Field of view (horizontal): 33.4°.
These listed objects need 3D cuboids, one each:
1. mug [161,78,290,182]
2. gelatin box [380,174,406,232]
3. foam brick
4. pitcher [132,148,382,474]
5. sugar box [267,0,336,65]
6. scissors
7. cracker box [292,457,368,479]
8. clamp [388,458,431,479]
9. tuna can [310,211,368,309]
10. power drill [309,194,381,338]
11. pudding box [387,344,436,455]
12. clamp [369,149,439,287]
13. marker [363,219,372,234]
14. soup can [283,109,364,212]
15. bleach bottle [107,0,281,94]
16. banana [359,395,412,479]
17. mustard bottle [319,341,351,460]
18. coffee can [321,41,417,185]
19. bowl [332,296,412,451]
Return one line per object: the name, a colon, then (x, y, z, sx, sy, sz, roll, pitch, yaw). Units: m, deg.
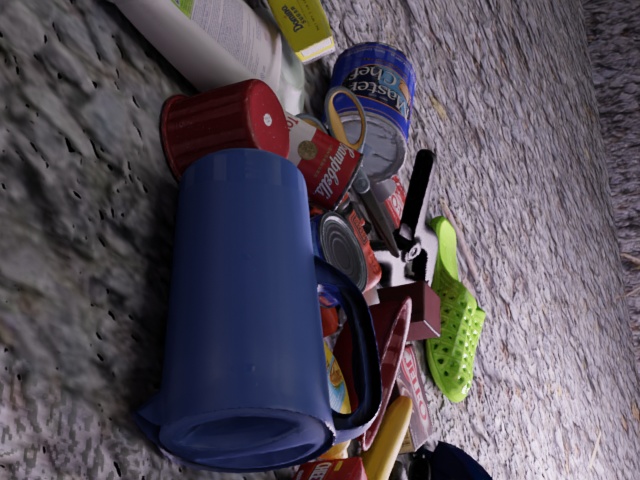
mug: (-0.074, -0.083, 0.932, 0.117, 0.082, 0.093, 60, 28, -34)
gelatin box: (0.090, -0.037, 1.343, 0.089, 0.030, 0.073, 62, 28, -31)
foam brick: (0.094, 0.085, 1.231, 0.051, 0.078, 0.053, 44, 42, -52)
pitcher: (-0.049, 0.053, 0.844, 0.149, 0.145, 0.243, 36, 42, -46)
sugar box: (-0.023, -0.226, 1.052, 0.176, 0.048, 0.093, -88, 153, -86)
scissors: (0.023, -0.064, 1.152, 0.016, 0.096, 0.202, -121, -162, -73)
cracker box: (0.018, 0.327, 0.941, 0.164, 0.072, 0.213, -49, 123, -61)
clamp: (0.099, 0.318, 1.169, 0.120, 0.039, 0.171, 32, 50, -56)
tuna can: (0.009, 0.018, 0.984, 0.086, 0.034, 0.086, 43, 36, -42)
power drill: (-0.007, 0.001, 1.069, 0.184, 0.057, 0.187, 61, 28, -16)
pudding box: (0.093, 0.181, 1.226, 0.090, 0.039, 0.113, -11, 89, -67)
clamp: (0.103, -0.004, 1.266, 0.164, 0.036, 0.209, -50, 146, -7)
marker: (0.029, -0.026, 1.214, 0.121, 0.020, 0.020, 28, 54, -61)
soup can: (-0.018, -0.076, 1.008, 0.102, 0.069, 0.068, 29, 37, -6)
bleach bottle: (-0.123, -0.207, 0.913, 0.250, 0.068, 0.102, 41, 42, -50)
banana: (0.060, 0.233, 1.099, 0.037, 0.070, 0.197, 39, 26, -4)
mustard bottle: (-0.017, 0.133, 0.976, 0.191, 0.058, 0.096, 64, 34, -27)
coffee can: (0.055, -0.147, 1.230, 0.102, 0.103, 0.140, 59, 29, -36)
bowl: (0.044, 0.127, 1.078, 0.162, 0.055, 0.162, 16, 90, -78)
